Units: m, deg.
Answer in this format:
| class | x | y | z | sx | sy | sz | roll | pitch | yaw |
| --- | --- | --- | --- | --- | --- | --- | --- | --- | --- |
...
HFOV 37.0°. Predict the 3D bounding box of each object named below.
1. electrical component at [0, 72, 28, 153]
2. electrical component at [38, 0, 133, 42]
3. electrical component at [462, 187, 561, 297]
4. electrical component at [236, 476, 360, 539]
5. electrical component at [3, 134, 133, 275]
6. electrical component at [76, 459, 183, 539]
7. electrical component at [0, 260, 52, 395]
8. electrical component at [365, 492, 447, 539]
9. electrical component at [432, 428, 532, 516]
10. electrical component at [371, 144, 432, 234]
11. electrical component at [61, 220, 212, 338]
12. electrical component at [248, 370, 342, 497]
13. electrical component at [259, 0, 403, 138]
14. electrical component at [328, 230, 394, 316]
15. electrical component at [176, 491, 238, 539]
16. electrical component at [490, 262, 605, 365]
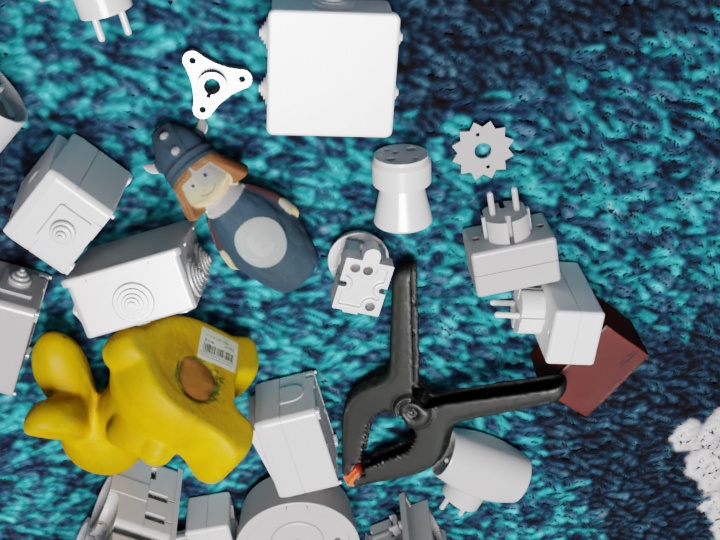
| class | x | y | z | sx | sy | sz | roll | pitch | yaw |
| --- | --- | --- | --- | --- | --- | --- | --- | --- | --- |
| electrical component | -0.275 | -0.115 | 0.721 | 0.064 | 0.099 | 0.099 | -41 | 115 | 9 |
| electrical component | -0.176 | -0.192 | 0.716 | 0.077 | 0.043 | 0.079 | -13 | 119 | 2 |
| electrical component | 0.114 | -0.028 | 0.829 | 0.066 | 0.047 | 0.076 | -12 | 119 | 1 |
| electrical component | -0.056 | 0.226 | 0.947 | 0.108 | 0.060 | 0.108 | -2 | 119 | -4 |
| electrical component | -0.210 | -0.048 | 0.762 | 0.061 | 0.096 | 0.061 | 37 | 110 | -18 |
| electrical component | -0.199 | 0.250 | 0.875 | 0.060 | 0.186 | 0.105 | 23 | 114 | -16 |
| electrical component | -0.278 | 0.036 | 0.822 | 0.061 | 0.061 | 0.096 | 17 | 116 | -14 |
| electrical component | 0.044 | 0.268 | 0.944 | 0.063 | 0.121 | 0.078 | -23 | 118 | 11 |
| electrical component | 0.098 | 0.185 | 0.947 | 0.077 | 0.043 | 0.079 | 22 | 115 | -16 |
| electrical component | 0.032 | -0.061 | 0.805 | 0.045 | 0.045 | 0.055 | -4 | 118 | -3 |
| electrical component | -0.162 | 0.006 | 0.796 | 0.100 | 0.099 | 0.048 | -16 | 106 | 4 |
| electrical component | -0.054 | 0.143 | 0.900 | 0.061 | 0.061 | 0.096 | -14 | 119 | 3 |
| electrical component | -0.021 | -0.143 | 0.753 | 0.100 | 0.048 | 0.099 | 1 | 119 | -5 |
| electrical component | 0.000 | 0.000 | 0.830 | 0.048 | 0.055 | 0.066 | 12 | 117 | -11 |
| electrical component | -0.146 | 0.249 | 0.959 | 0.076 | 0.047 | 0.083 | -9 | 119 | 0 |
| electrical component | 0.141 | 0.032 | 0.844 | 0.076 | 0.083 | 0.047 | 3 | 118 | -6 |
